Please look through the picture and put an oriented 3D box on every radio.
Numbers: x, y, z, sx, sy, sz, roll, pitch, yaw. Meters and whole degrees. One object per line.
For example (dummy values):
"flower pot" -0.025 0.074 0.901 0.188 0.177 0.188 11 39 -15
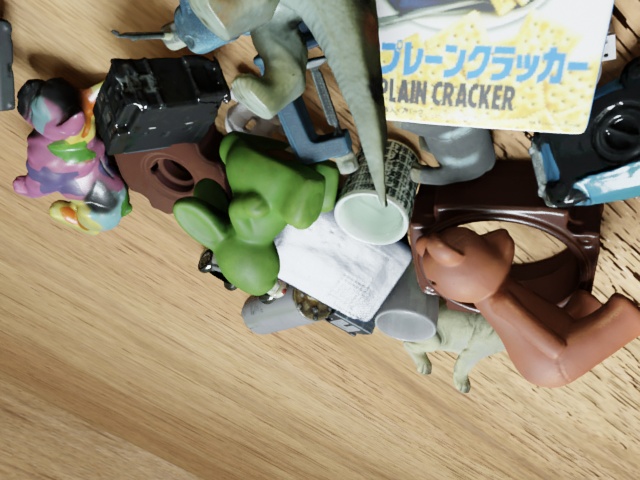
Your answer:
"radio" -0.001 -0.002 0.693 0.229 0.073 0.131 30 110 -13

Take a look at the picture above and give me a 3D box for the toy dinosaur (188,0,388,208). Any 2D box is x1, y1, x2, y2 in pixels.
"toy dinosaur" -0.043 -0.224 0.355 0.404 0.192 0.131 45 173 -17

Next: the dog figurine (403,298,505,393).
"dog figurine" 0.216 0.105 0.757 0.172 0.121 0.190 26 130 -14

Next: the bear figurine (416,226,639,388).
"bear figurine" 0.197 0.045 0.543 0.196 0.132 0.120 52 179 7

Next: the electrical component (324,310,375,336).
"electrical component" 0.056 0.114 0.850 0.075 0.048 0.119 31 160 -14

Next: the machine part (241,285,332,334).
"machine part" -0.057 0.108 0.882 0.079 0.079 0.243 39 146 -22

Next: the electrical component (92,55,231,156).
"electrical component" -0.173 -0.138 0.574 0.134 0.115 0.058 -30 77 56

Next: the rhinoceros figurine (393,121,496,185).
"rhinoceros figurine" 0.129 -0.130 0.510 0.112 0.073 0.190 6 140 22

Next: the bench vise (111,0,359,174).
"bench vise" -0.034 -0.165 0.492 0.224 0.129 0.240 -16 114 16

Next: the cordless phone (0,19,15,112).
"cordless phone" -0.452 -0.239 0.654 0.184 0.089 0.146 38 127 32

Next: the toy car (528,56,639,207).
"toy car" 0.277 -0.083 0.474 0.103 0.109 0.162 5 158 -36

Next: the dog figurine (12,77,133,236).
"dog figurine" -0.317 -0.116 0.720 0.191 0.108 0.219 37 138 -19

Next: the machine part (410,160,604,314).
"machine part" 0.213 0.007 0.630 0.201 0.087 0.201 4 139 22

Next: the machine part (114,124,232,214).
"machine part" -0.189 -0.098 0.720 0.179 0.056 0.179 14 141 11

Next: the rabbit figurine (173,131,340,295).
"rabbit figurine" -0.075 -0.020 0.581 0.159 0.121 0.170 20 111 1

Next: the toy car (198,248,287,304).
"toy car" -0.123 0.048 0.825 0.073 0.056 0.202 40 162 -33

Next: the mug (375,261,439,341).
"mug" 0.120 0.079 0.746 0.081 0.107 0.109 28 146 -13
